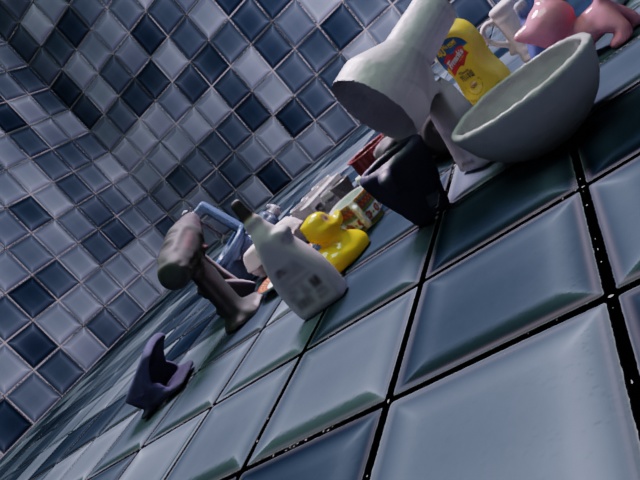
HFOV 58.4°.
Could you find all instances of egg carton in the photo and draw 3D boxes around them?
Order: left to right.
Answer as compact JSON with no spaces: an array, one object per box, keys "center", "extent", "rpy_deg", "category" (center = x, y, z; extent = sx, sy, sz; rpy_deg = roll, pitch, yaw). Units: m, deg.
[{"center":[-0.094,0.016,1.209],"extent":[0.150,0.069,0.107],"rpy_deg":[-35,12,35],"category":"egg carton"}]

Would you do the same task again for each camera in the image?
[{"center":[0.161,-0.169,0.932],"extent":[0.143,0.101,0.136],"rpy_deg":[-41,10,1],"category":"camera"}]

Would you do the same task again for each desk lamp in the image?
[{"center":[0.149,-0.188,0.723],"extent":[0.203,0.213,0.117],"rpy_deg":[-43,10,-11],"category":"desk lamp"}]

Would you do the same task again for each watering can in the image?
[{"center":[0.364,-0.435,1.039],"extent":[0.173,0.194,0.101],"rpy_deg":[-41,10,4],"category":"watering can"}]

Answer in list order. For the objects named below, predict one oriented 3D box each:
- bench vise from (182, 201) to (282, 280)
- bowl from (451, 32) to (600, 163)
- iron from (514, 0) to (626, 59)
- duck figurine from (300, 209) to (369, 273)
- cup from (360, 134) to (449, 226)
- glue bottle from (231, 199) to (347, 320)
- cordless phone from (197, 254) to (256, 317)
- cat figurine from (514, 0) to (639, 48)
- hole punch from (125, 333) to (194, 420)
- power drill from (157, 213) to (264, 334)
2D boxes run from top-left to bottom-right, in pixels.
[{"center":[-0.193,-0.021,1.310],"extent":[0.208,0.220,0.121],"rpy_deg":[-46,11,-26],"category":"bench vise"},{"center":[0.225,-0.133,0.600],"extent":[0.167,0.075,0.167],"rpy_deg":[-40,10,9],"category":"bowl"},{"center":[0.368,-0.371,0.895],"extent":[0.259,0.141,0.118],"rpy_deg":[-46,11,-27],"category":"iron"},{"center":[0.007,0.003,0.816],"extent":[0.104,0.086,0.077],"rpy_deg":[-43,10,-9],"category":"duck figurine"},{"center":[0.107,-0.060,0.676],"extent":[0.091,0.095,0.118],"rpy_deg":[-37,11,24],"category":"cup"},{"center":[-0.048,0.017,0.708],"extent":[0.078,0.173,0.037],"rpy_deg":[-36,11,28],"category":"glue bottle"},{"center":[-0.226,0.064,1.166],"extent":[0.094,0.185,0.147],"rpy_deg":[-45,11,-21],"category":"cordless phone"},{"center":[0.330,-0.290,0.755],"extent":[0.127,0.118,0.067],"rpy_deg":[-30,15,50],"category":"cat figurine"},{"center":[-0.279,0.223,0.949],"extent":[0.101,0.091,0.108],"rpy_deg":[-40,10,7],"category":"hole punch"},{"center":[-0.200,0.057,1.021],"extent":[0.075,0.208,0.229],"rpy_deg":[-39,10,13],"category":"power drill"}]
